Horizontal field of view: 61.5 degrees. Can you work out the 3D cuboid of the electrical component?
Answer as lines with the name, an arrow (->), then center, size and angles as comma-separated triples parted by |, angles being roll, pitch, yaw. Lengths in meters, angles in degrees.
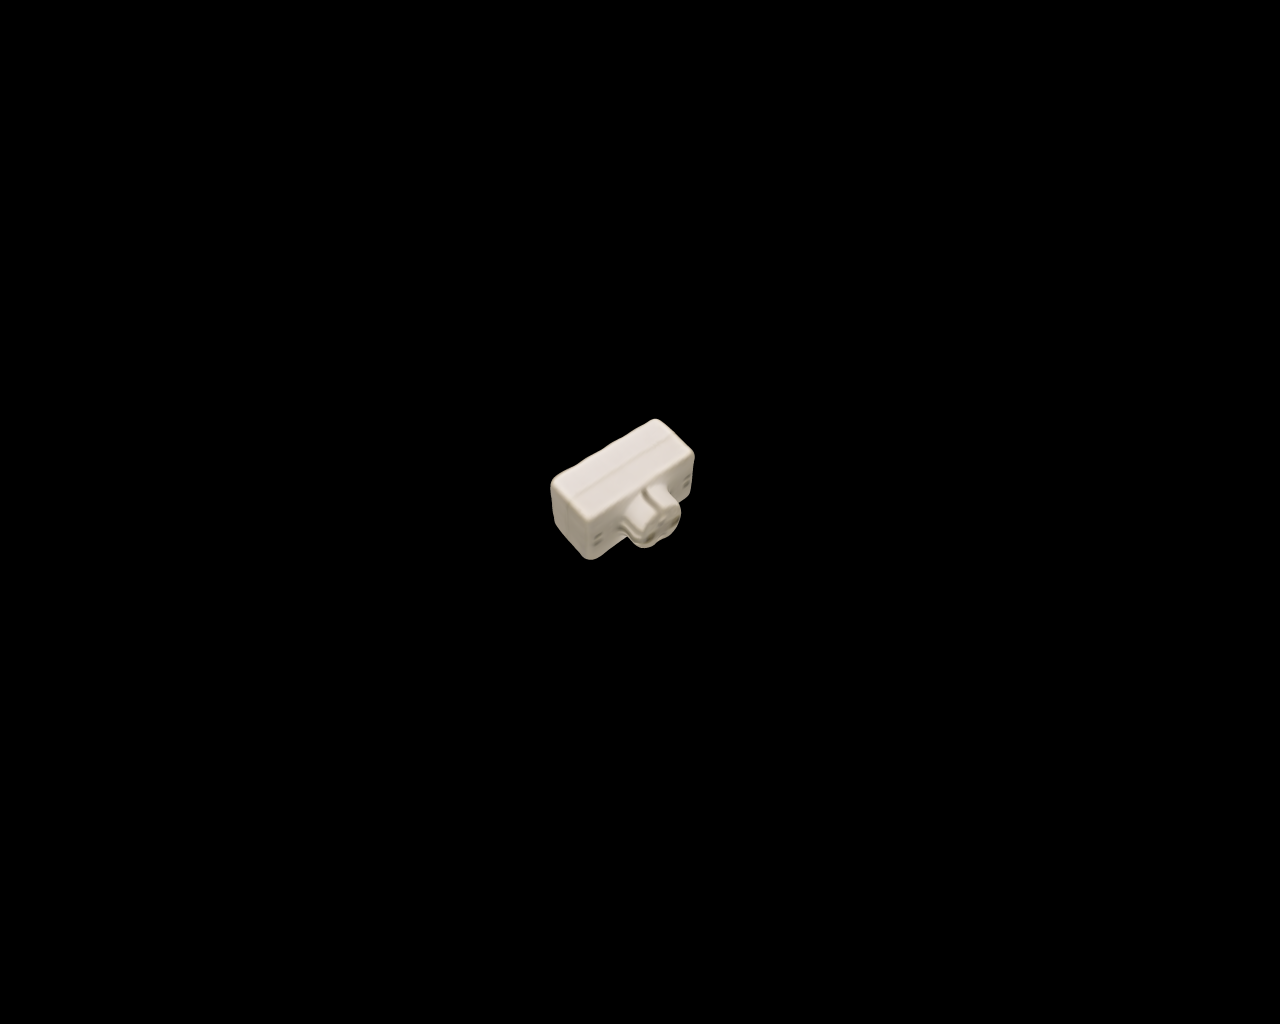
electrical component -> 0.001, -0.003, 0.650 | 0.083, 0.076, 0.047 | -33, -29, -21
